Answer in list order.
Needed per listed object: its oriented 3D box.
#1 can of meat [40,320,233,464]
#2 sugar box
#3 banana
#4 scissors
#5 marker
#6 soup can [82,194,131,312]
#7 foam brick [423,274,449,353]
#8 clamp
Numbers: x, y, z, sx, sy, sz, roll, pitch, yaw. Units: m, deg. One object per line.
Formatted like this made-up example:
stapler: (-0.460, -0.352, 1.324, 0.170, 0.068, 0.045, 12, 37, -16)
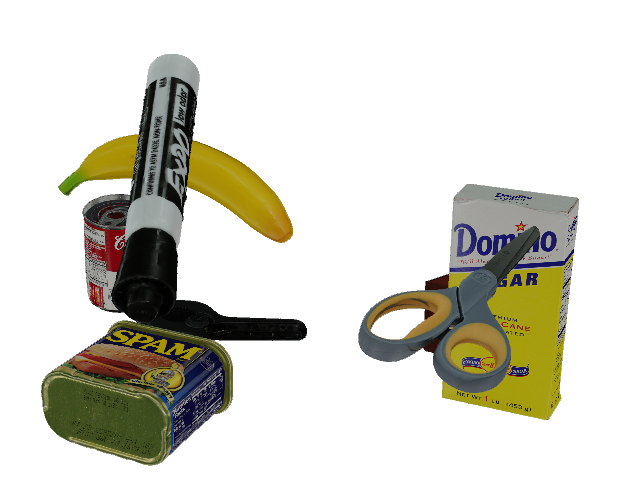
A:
can of meat: (-0.123, 0.101, 0.715, 0.102, 0.057, 0.083, 11, 22, 21)
sugar box: (0.149, 0.048, 0.850, 0.093, 0.176, 0.048, 8, 23, 23)
banana: (-0.109, -0.048, 0.862, 0.198, 0.069, 0.037, 12, -10, 13)
scissors: (0.109, 0.040, 0.661, 0.201, 0.016, 0.096, -20, 43, -39)
marker: (-0.052, -0.020, 0.348, 0.020, 0.020, 0.121, 0, 43, -2)
soup can: (-0.204, 0.014, 1.080, 0.068, 0.102, 0.068, 3, 30, -2)
foam brick: (0.143, 0.078, 1.110, 0.053, 0.078, 0.051, 10, 17, 39)
clamp: (-0.142, 0.111, 1.250, 0.210, 0.036, 0.164, 13, 24, 23)
